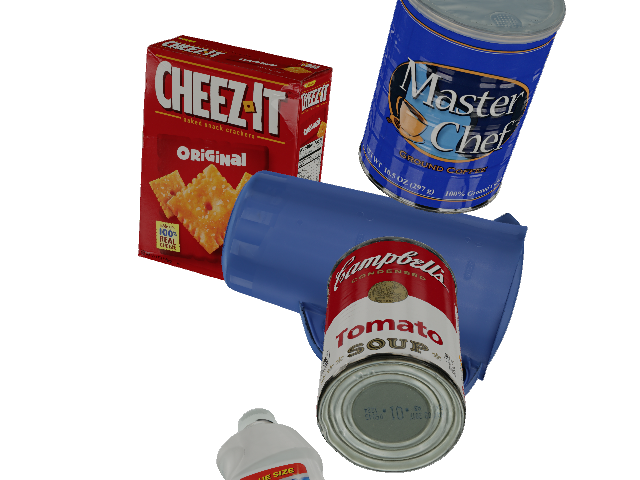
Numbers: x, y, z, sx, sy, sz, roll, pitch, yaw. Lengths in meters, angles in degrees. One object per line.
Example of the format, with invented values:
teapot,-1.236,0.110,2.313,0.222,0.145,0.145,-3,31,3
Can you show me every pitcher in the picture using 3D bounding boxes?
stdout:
pitcher,0.042,0.030,0.896,0.243,0.145,0.149,16,18,10

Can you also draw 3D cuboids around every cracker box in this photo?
cracker box,-0.085,-0.070,1.006,0.164,0.214,0.072,16,25,20

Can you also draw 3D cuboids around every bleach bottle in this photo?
bleach bottle,-0.037,0.206,0.723,0.102,0.068,0.251,-7,32,-7

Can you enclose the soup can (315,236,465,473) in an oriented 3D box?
soup can,0.034,0.053,0.512,0.068,0.068,0.102,0,31,4

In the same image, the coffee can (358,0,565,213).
coffee can,0.088,-0.103,0.696,0.102,0.140,0.103,7,42,-7
